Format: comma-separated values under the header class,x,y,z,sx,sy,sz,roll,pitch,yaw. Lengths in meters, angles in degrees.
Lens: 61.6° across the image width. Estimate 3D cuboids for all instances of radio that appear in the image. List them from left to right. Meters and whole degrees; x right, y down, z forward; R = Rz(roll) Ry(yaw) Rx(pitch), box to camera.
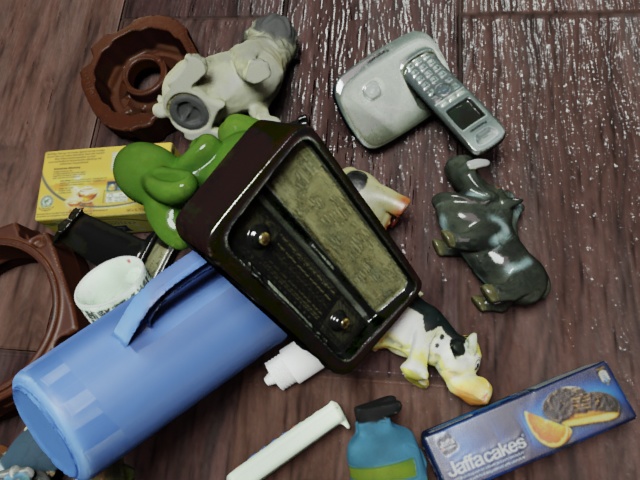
class,x,y,z,sx,sy,sz,roll,pitch,yaw
radio,-0.011,0.015,0.493,0.131,0.229,0.073,-49,36,-12

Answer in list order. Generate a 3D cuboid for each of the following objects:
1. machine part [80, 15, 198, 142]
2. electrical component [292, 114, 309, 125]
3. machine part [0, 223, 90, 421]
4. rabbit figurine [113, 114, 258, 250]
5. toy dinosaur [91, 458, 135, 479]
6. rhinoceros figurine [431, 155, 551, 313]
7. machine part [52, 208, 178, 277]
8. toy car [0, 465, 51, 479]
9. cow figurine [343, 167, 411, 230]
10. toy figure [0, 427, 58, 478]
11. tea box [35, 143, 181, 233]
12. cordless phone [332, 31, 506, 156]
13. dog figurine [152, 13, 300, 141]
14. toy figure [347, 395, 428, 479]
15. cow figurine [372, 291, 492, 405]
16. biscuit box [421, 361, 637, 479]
class,x,y,z,sx,sy,sz,roll,pitch,yaw
machine part,-0.237,-0.219,0.741,0.179,0.056,0.179,-2,73,6
electrical component,-0.029,-0.090,0.678,0.075,0.047,0.119,-18,69,1
machine part,-0.374,0.097,0.634,0.201,0.087,0.201,-27,69,-2
rabbit figurine,-0.144,-0.058,0.593,0.170,0.121,0.159,3,36,-7
toy dinosaur,-0.163,0.336,0.468,0.105,0.198,0.471,-15,70,2
rhinoceros figurine,0.189,-0.011,0.611,0.112,0.073,0.190,-24,71,-1
machine part,-0.242,0.010,0.642,0.138,0.039,0.084,28,78,-28
toy car,-0.308,0.312,0.523,0.109,0.103,0.161,-10,99,-7
cow figurine,-0.001,-0.002,0.626,0.127,0.085,0.195,38,82,11
toy figure,-0.334,0.248,0.592,0.154,0.057,0.064,-30,34,0
tea box,-0.260,-0.062,0.683,0.170,0.068,0.098,-2,71,7
cordless phone,0.117,-0.148,0.649,0.146,0.088,0.184,-34,65,-5
dog figurine,-0.115,-0.218,0.694,0.172,0.121,0.191,3,43,-1
toy figure,0.067,0.252,0.533,0.089,0.082,0.180,-18,77,22
cow figurine,0.115,0.108,0.586,0.167,0.068,0.098,25,70,13
biscuit box,0.206,0.190,0.548,0.203,0.059,0.063,-22,71,-1
